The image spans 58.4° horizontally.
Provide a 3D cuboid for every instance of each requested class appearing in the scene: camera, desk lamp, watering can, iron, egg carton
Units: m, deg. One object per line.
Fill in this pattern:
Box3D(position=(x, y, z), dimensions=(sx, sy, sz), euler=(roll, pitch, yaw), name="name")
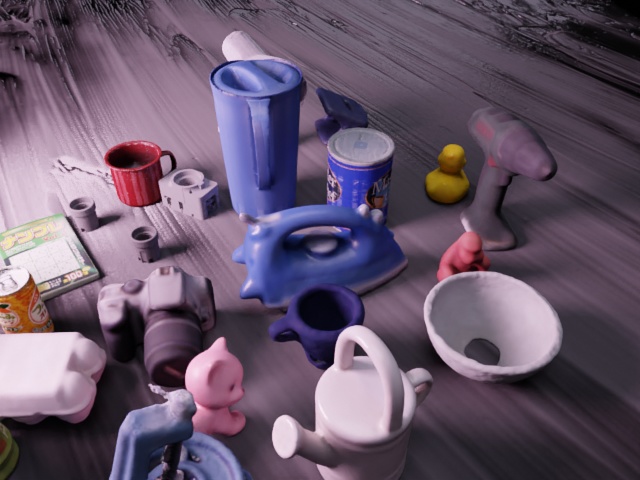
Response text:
Box3D(position=(-0.199, 0.107, 0.706), dimensions=(0.143, 0.101, 0.136), euler=(-8, 42, -10), name="camera")
Box3D(position=(-0.117, -0.255, 1.043), dimensions=(0.118, 0.214, 0.202), euler=(-22, 46, -24), name="desk lamp")
Box3D(position=(0.040, 0.169, 0.568), dimensions=(0.100, 0.194, 0.173), euler=(28, 47, 28), name="watering can")
Box3D(position=(0.007, 0.003, 0.801), dimensions=(0.258, 0.141, 0.118), euler=(-9, 42, -12), name="iron")
Box3D(position=(-0.330, 0.162, 0.664), dimensions=(0.150, 0.069, 0.107), euler=(-2, 41, -3), name="egg carton")

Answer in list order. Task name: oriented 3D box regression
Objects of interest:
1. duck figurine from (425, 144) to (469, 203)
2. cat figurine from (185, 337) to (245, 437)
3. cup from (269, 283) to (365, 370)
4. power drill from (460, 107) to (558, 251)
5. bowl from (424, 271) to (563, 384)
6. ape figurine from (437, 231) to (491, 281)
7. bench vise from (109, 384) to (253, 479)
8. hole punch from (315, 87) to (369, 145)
Box3D(position=(0.225, -0.122, 0.993), dimensions=(0.077, 0.086, 0.105), euler=(14, 43, 15), name="duck figurine")
Box3D(position=(-0.126, 0.173, 0.618), dimensions=(0.067, 0.118, 0.128), euler=(23, 45, 23), name="cat figurine")
Box3D(position=(-0.004, 0.119, 0.702), dimensions=(0.118, 0.095, 0.091), euler=(-16, 43, -18), name="cup")
Box3D(position=(0.275, -0.090, 0.864), dimensions=(0.075, 0.208, 0.229), euler=(-5, 41, -6), name="power drill")
Box3D(position=(0.210, 0.120, 0.720), dimensions=(0.167, 0.075, 0.167), euler=(1, 41, 0), name="bowl")
Box3D(position=(0.206, 0.028, 0.814), dimensions=(0.078, 0.092, 0.076), euler=(-1, 41, -3), name="ape figurine")
Box3D(position=(-0.151, 0.225, 0.479), dimensions=(0.208, 0.220, 0.121), euler=(-32, 50, -32), name="bench vise")
Box3D(position=(0.043, -0.252, 1.136), dimensions=(0.101, 0.091, 0.108), euler=(-8, 42, -10), name="hole punch")
